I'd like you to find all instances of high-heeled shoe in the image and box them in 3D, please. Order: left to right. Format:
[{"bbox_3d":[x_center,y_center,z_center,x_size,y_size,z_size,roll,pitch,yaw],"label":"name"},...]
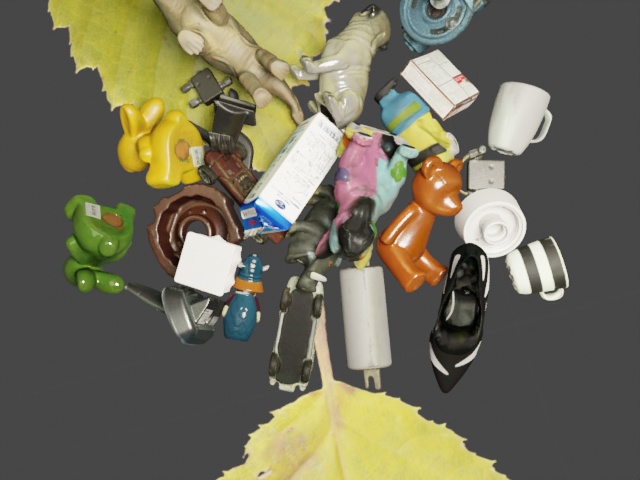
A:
[{"bbox_3d":[0.224,0.129,0.854,0.086,0.145,0.248,7,86,10],"label":"high-heeled shoe"}]

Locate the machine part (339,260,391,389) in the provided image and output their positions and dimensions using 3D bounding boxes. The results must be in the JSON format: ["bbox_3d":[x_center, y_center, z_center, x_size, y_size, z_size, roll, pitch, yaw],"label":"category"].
[{"bbox_3d":[0.076,0.130,0.912,0.079,0.079,0.243,-7,86,8],"label":"machine part"}]

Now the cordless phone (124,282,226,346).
[{"bbox_3d":[-0.269,0.108,0.932,0.184,0.146,0.088,24,82,9],"label":"cordless phone"}]

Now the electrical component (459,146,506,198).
[{"bbox_3d":[0.276,-0.107,0.911,0.078,0.045,0.102,7,88,10],"label":"electrical component"}]

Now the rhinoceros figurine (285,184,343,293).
[{"bbox_3d":[-0.002,-0.003,0.920,0.112,0.073,0.190,26,70,-6],"label":"rhinoceros figurine"}]

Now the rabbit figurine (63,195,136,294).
[{"bbox_3d":[-0.405,0.030,0.978,0.170,0.121,0.159,-52,53,28],"label":"rabbit figurine"}]

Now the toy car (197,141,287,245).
[{"bbox_3d":[-0.123,-0.082,0.937,0.089,0.053,0.202,-42,96,-28],"label":"toy car"}]

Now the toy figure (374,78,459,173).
[{"bbox_3d":[0.160,-0.187,0.916,0.180,0.082,0.089,48,121,1],"label":"toy figure"}]

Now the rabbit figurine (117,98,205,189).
[{"bbox_3d":[-0.306,-0.167,0.965,0.173,0.122,0.162,1,114,36],"label":"rabbit figurine"}]

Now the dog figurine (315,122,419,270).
[{"bbox_3d":[0.062,-0.066,0.861,0.108,0.192,0.219,16,108,-10],"label":"dog figurine"}]

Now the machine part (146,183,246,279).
[{"bbox_3d":[-0.223,-0.012,0.979,0.179,0.056,0.179,0,88,9],"label":"machine part"}]

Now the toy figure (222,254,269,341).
[{"bbox_3d":[-0.135,0.101,0.957,0.058,0.064,0.154,5,81,47],"label":"toy figure"}]

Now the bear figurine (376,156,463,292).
[{"bbox_3d":[0.180,-0.030,0.865,0.132,0.120,0.195,49,119,26],"label":"bear figurine"}]

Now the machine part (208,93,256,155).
[{"bbox_3d":[-0.155,-0.203,0.930,0.084,0.039,0.139,22,46,-11],"label":"machine part"}]

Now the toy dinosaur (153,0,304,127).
[{"bbox_3d":[-0.192,-0.355,0.904,0.105,0.199,0.471,-46,113,4],"label":"toy dinosaur"}]

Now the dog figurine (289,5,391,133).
[{"bbox_3d":[0.067,-0.294,0.938,0.190,0.121,0.172,-34,116,-11],"label":"dog figurine"}]

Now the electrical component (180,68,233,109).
[{"bbox_3d":[-0.213,-0.290,1.011,0.094,0.021,0.063,-30,82,7],"label":"electrical component"}]

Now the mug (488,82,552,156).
[{"bbox_3d":[0.332,-0.194,0.898,0.109,0.081,0.107,19,95,-28],"label":"mug"}]

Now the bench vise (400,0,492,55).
[{"bbox_3d":[0.214,-0.397,0.852,0.224,0.240,0.129,-30,86,22],"label":"bench vise"}]

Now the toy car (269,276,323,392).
[{"bbox_3d":[-0.041,0.164,0.940,0.074,0.056,0.201,10,89,3],"label":"toy car"}]
